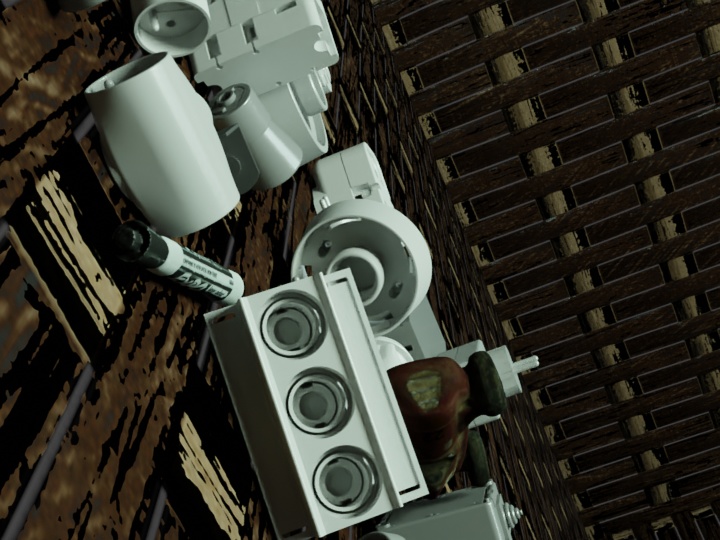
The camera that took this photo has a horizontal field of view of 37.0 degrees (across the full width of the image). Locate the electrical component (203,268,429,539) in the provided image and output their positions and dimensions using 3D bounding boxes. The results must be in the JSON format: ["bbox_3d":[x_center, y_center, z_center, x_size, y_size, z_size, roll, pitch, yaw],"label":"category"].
[{"bbox_3d":[-0.024,0.070,0.555,0.063,0.079,0.121,130,-59,-76],"label":"electrical component"}]

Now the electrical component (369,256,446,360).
[{"bbox_3d":[0.028,0.061,0.880,0.150,0.062,0.089,-82,150,-71],"label":"electrical component"}]

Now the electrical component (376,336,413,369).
[{"bbox_3d":[0.011,0.082,0.758,0.057,0.058,0.078,-82,150,-65],"label":"electrical component"}]

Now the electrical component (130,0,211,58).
[{"bbox_3d":[-0.114,-0.168,0.626,0.043,0.043,0.081,56,16,-55],"label":"electrical component"}]

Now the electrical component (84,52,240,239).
[{"bbox_3d":[-0.093,-0.066,0.523,0.079,0.044,0.077,-90,158,-64],"label":"electrical component"}]

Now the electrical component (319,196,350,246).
[{"bbox_3d":[-0.015,-0.023,0.875,0.077,0.043,0.079,-64,132,-77],"label":"electrical component"}]

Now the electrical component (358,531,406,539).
[{"bbox_3d":[0.021,0.178,0.608,0.055,0.066,0.048,39,42,-31],"label":"electrical component"}]

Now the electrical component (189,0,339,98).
[{"bbox_3d":[-0.068,-0.157,0.720,0.050,0.089,0.055,49,22,-65],"label":"electrical component"}]

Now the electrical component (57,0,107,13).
[{"bbox_3d":[-0.131,-0.153,0.492,0.045,0.045,0.055,-96,162,-57],"label":"electrical component"}]

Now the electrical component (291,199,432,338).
[{"bbox_3d":[0.000,0.000,0.760,0.064,0.099,0.099,-55,124,-71],"label":"electrical component"}]

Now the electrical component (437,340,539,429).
[{"bbox_3d":[0.098,0.080,0.807,0.083,0.076,0.047,-38,108,-80],"label":"electrical component"}]

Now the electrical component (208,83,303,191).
[{"bbox_3d":[-0.072,-0.090,0.708,0.065,0.044,0.044,56,16,-38],"label":"electrical component"}]

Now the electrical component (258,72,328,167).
[{"bbox_3d":[-0.059,-0.126,0.794,0.108,0.060,0.108,-21,90,-81],"label":"electrical component"}]

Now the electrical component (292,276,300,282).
[{"bbox_3d":[-0.026,0.040,0.677,0.077,0.044,0.079,-96,163,-57],"label":"electrical component"}]

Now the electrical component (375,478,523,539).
[{"bbox_3d":[0.066,0.185,0.729,0.062,0.096,0.061,-12,85,-81],"label":"electrical component"}]

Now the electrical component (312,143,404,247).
[{"bbox_3d":[-0.005,-0.057,0.958,0.054,0.059,0.095,42,29,-71],"label":"electrical component"}]

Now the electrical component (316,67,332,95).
[{"bbox_3d":[-0.060,-0.165,0.882,0.078,0.057,0.058,-97,163,-56],"label":"electrical component"}]

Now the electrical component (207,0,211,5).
[{"bbox_3d":[-0.091,-0.209,0.820,0.080,0.051,0.080,-21,90,-81],"label":"electrical component"}]
